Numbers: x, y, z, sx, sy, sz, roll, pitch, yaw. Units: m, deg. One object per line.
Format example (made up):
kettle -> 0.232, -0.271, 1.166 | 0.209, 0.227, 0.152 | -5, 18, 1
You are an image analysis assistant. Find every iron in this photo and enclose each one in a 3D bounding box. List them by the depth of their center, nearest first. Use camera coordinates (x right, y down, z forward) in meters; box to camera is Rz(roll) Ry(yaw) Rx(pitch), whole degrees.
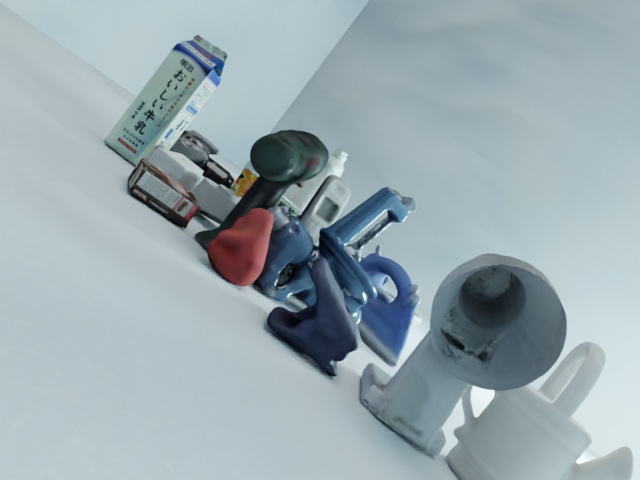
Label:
iron -> 0.111, 0.102, 1.001 | 0.119, 0.141, 0.257 | 36, 3, -29

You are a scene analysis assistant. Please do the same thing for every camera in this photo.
camera -> -0.231, -0.142, 1.112 | 0.137, 0.101, 0.143 | 37, 3, -13

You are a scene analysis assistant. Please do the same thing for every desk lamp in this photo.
desk lamp -> 0.139, 0.106, 0.592 | 0.118, 0.213, 0.203 | 37, 3, 2

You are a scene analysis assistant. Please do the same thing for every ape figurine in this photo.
ape figurine -> -0.088, 0.002, 0.676 | 0.076, 0.092, 0.078 | 40, 4, 42

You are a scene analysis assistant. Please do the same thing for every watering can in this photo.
watering can -> 0.236, 0.192, 0.598 | 0.173, 0.194, 0.101 | 37, 3, -8

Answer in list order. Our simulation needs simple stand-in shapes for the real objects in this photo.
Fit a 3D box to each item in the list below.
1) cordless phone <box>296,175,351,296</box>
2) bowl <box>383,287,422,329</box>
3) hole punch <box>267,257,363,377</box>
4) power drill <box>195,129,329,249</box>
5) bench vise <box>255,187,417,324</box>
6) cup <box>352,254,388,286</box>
cordless phone -> 0.008, 0.003, 0.890 | 0.148, 0.185, 0.094 | 35, 4, -36
bowl -> 0.125, 0.143, 1.194 | 0.167, 0.074, 0.167 | 37, 3, -2
hole punch -> 0.008, 0.080, 0.623 | 0.101, 0.091, 0.108 | 37, 3, -2
power drill -> -0.069, -0.063, 0.778 | 0.075, 0.208, 0.230 | 38, 3, 5
bench vise -> 0.029, 0.006, 0.763 | 0.121, 0.219, 0.208 | 40, 4, 41
cup -> 0.086, 0.092, 1.308 | 0.118, 0.095, 0.091 | 36, 3, -33
